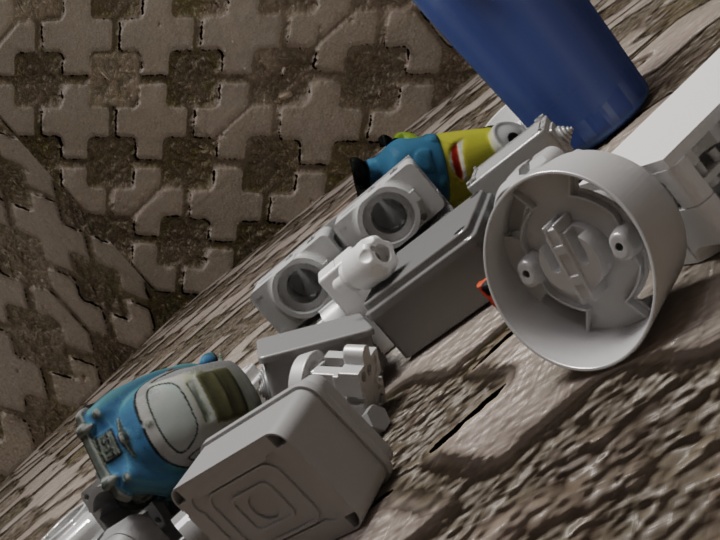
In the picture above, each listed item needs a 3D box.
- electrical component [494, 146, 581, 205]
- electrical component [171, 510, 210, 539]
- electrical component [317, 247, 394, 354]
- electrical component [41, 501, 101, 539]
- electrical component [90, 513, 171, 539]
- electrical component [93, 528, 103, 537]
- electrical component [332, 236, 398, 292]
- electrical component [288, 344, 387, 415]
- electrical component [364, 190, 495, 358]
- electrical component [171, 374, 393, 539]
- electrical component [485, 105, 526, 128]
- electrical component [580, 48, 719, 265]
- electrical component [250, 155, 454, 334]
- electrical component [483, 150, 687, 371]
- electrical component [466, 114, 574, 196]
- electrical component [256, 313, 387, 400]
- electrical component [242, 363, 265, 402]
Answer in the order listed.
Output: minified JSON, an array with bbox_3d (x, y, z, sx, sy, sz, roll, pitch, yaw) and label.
[{"bbox_3d":[0.136,-0.053,0.814,0.078,0.058,0.057,-33,8,43],"label":"electrical component"},{"bbox_3d":[-0.105,0.173,0.749,0.079,0.044,0.077,-42,8,-12],"label":"electrical component"},{"bbox_3d":[-0.009,0.037,0.905,0.076,0.083,0.047,-40,8,3],"label":"electrical component"},{"bbox_3d":[-0.245,0.246,0.958,0.054,0.059,0.095,-44,8,-23],"label":"electrical component"},{"bbox_3d":[-0.184,0.228,0.787,0.095,0.053,0.059,-35,9,34],"label":"electrical component"},{"bbox_3d":[-0.203,0.233,0.888,0.043,0.043,0.081,-36,9,31],"label":"electrical component"},{"bbox_3d":[0.000,0.000,0.823,0.061,0.035,0.035,-36,8,46],"label":"electrical component"},{"bbox_3d":[-0.017,0.081,0.754,0.055,0.066,0.048,1,27,23],"label":"electrical component"},{"bbox_3d":[0.068,0.001,0.837,0.109,0.056,0.108,-38,8,24],"label":"electrical component"},{"bbox_3d":[-0.045,0.120,0.632,0.113,0.078,0.057,-35,13,38],"label":"electrical component"},{"bbox_3d":[0.171,-0.139,1.102,0.099,0.064,0.099,-40,8,6],"label":"electrical component"},{"bbox_3d":[0.205,-0.075,0.580,0.150,0.061,0.089,-43,8,-15],"label":"electrical component"},{"bbox_3d":[0.006,0.000,0.958,0.186,0.105,0.060,-40,8,9],"label":"electrical component"},{"bbox_3d":[0.112,-0.008,0.540,0.064,0.099,0.099,-39,5,-42],"label":"electrical component"},{"bbox_3d":[0.147,-0.084,0.912,0.096,0.061,0.061,-38,8,21],"label":"electrical component"},{"bbox_3d":[-0.031,0.073,0.835,0.100,0.048,0.100,-14,6,-5],"label":"electrical component"},{"bbox_3d":[-0.123,0.141,0.970,0.113,0.057,0.078,-34,10,42],"label":"electrical component"}]
